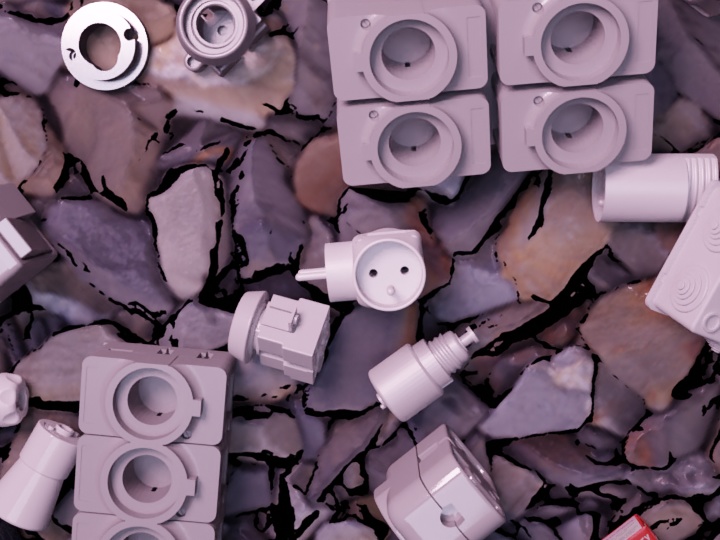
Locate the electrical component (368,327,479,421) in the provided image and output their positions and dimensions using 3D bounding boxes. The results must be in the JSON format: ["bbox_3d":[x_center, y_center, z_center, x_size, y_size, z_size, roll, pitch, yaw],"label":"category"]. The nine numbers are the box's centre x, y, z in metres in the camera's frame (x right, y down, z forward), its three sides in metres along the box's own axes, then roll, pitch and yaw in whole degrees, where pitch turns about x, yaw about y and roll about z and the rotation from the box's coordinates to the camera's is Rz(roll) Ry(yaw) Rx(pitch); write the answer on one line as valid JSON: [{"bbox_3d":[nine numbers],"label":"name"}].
[{"bbox_3d":[0.042,0.064,0.693,0.078,0.040,0.040,-36,95,5],"label":"electrical component"}]

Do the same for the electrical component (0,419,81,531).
[{"bbox_3d":[-0.209,0.131,0.705,0.044,0.044,0.065,30,91,-2],"label":"electrical component"}]

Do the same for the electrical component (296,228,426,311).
[{"bbox_3d":[0.000,0.000,0.668,0.079,0.077,0.043,-5,97,2],"label":"electrical component"}]

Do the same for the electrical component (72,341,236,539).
[{"bbox_3d":[-0.133,0.128,0.692,0.089,0.061,0.150,5,96,0],"label":"electrical component"}]

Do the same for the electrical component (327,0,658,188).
[{"bbox_3d":[0.078,-0.114,0.644,0.186,0.060,0.105,-5,119,2],"label":"electrical component"}]

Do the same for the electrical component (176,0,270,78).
[{"bbox_3d":[-0.086,-0.149,0.663,0.066,0.055,0.048,-45,94,5],"label":"electrical component"}]

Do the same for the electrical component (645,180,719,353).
[{"bbox_3d":[0.239,0.004,0.659,0.100,0.048,0.099,20,103,-25],"label":"electrical component"}]

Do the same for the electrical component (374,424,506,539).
[{"bbox_3d":[0.049,0.143,0.674,0.059,0.095,0.053,-39,94,5],"label":"electrical component"}]

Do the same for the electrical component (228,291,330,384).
[{"bbox_3d":[-0.051,0.041,0.685,0.055,0.066,0.048,15,61,7],"label":"electrical component"}]

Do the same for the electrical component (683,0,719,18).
[{"bbox_3d":[0.191,-0.203,0.627,0.109,0.108,0.056,35,98,-3],"label":"electrical component"}]

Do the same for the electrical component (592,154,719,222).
[{"bbox_3d":[0.190,-0.052,0.676,0.081,0.043,0.043,0,96,1],"label":"electrical component"}]

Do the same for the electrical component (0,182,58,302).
[{"bbox_3d":[-0.233,-0.015,0.661,0.061,0.096,0.061,-37,94,4],"label":"electrical component"}]

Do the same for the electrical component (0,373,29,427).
[{"bbox_3d":[-0.251,0.085,0.703,0.061,0.035,0.035,-1,96,3],"label":"electrical component"}]
